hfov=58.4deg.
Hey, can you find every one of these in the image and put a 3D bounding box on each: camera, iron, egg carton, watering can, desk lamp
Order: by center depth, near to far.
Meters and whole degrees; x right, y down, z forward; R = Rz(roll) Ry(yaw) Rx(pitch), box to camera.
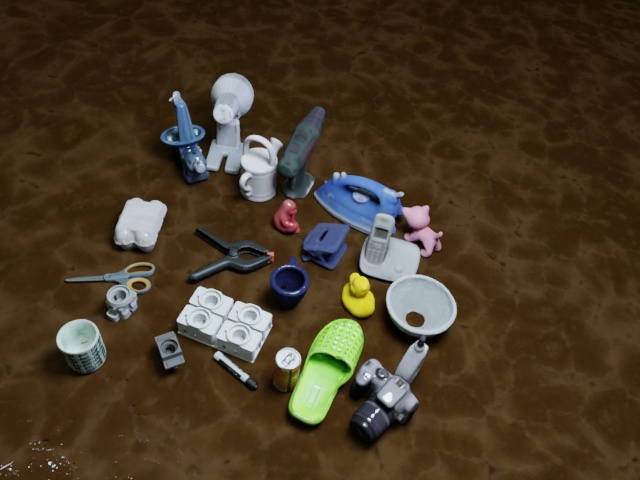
[{"bbox_3d":[0.115,0.336,1.185,0.143,0.101,0.137,38,56,22],"label":"camera"},{"bbox_3d":[-0.450,-0.040,1.438,0.107,0.069,0.150,7,50,-2],"label":"egg carton"},{"bbox_3d":[0.104,-0.119,1.533,0.258,0.141,0.119,23,51,11],"label":"iron"},{"bbox_3d":[-0.162,-0.208,1.535,0.101,0.194,0.173,9,50,0],"label":"watering can"},{"bbox_3d":[-0.257,-0.331,1.611,0.118,0.213,0.203,7,50,-2],"label":"desk lamp"}]

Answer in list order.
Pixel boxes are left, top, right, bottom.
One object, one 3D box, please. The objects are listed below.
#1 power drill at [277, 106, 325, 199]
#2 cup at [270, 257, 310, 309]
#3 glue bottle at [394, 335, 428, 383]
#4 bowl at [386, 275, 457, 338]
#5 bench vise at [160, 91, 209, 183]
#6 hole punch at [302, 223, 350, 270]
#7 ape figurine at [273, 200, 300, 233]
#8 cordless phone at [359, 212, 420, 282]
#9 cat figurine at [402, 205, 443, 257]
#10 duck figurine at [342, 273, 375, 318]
[{"bbox_3d":[-0.050,-0.224,1.554,0.075,0.208,0.230,20,51,9],"label":"power drill"},{"bbox_3d":[-0.072,0.107,1.352,0.091,0.095,0.117,7,50,-2],"label":"cup"},{"bbox_3d":[0.202,0.250,1.221,0.037,0.173,0.078,35,55,20],"label":"glue bottle"},{"bbox_3d":[0.232,0.169,1.357,0.167,0.075,0.167,4,50,-5],"label":"bowl"},{"bbox_3d":[-0.350,-0.280,1.551,0.207,0.220,0.122,39,56,23],"label":"bench vise"},{"bbox_3d":[0.013,0.005,1.451,0.101,0.091,0.109,23,51,11],"label":"hole punch"},{"bbox_3d":[-0.083,-0.067,1.496,0.076,0.092,0.078,11,50,1],"label":"ape figurine"},{"bbox_3d":[0.179,0.015,1.404,0.147,0.185,0.094,11,50,2],"label":"cordless phone"},{"bbox_3d":[0.270,-0.036,1.503,0.067,0.118,0.127,-32,61,-29],"label":"cat figurine"},{"bbox_3d":[0.096,0.127,1.365,0.078,0.086,0.104,-13,54,-18],"label":"duck figurine"}]
